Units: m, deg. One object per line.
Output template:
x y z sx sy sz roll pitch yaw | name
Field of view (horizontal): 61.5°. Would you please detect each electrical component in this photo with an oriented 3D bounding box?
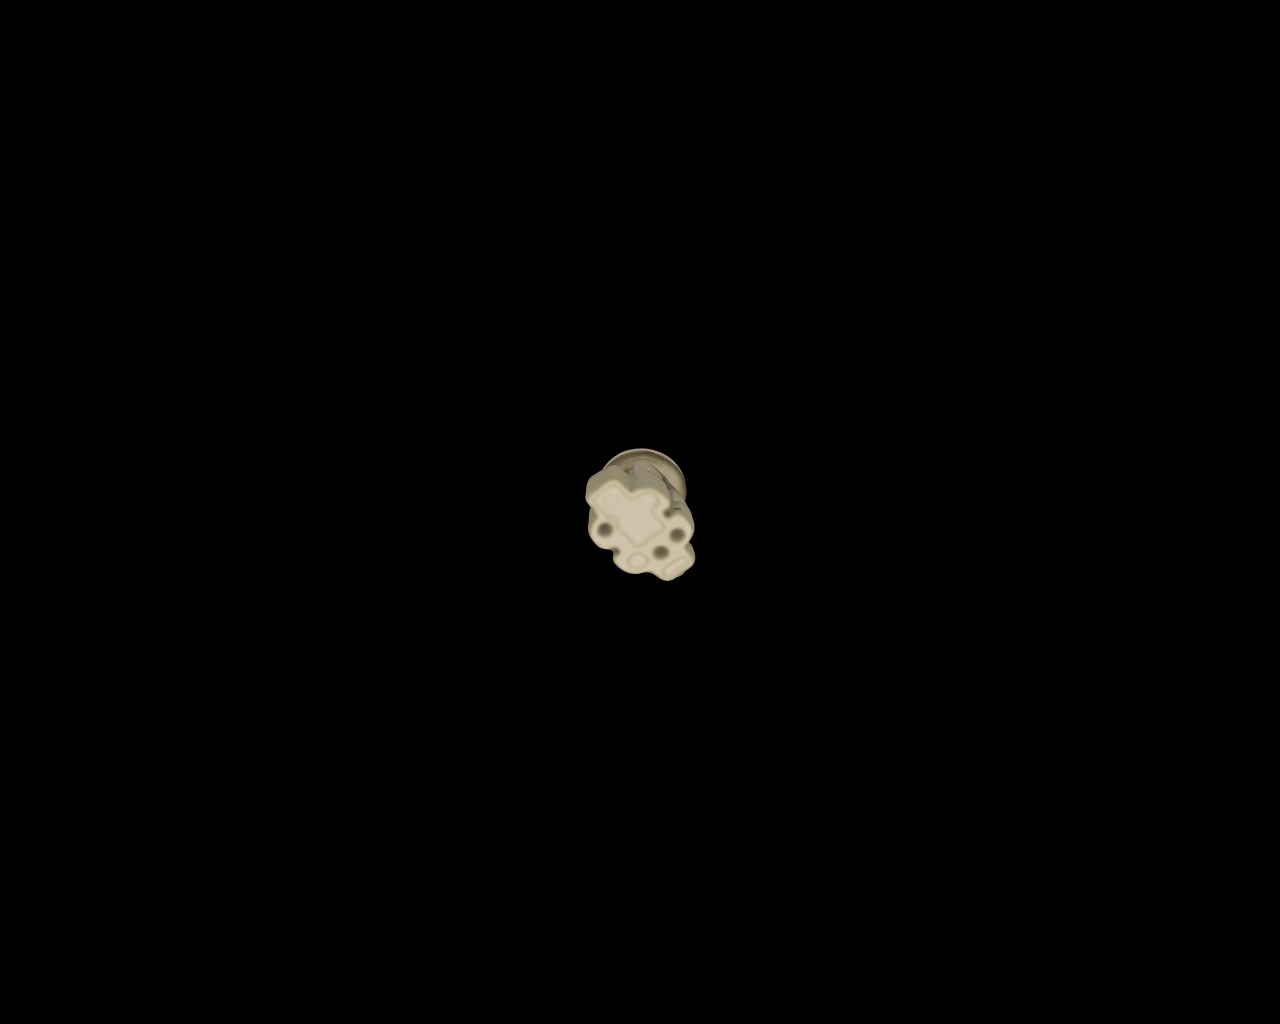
0.001 -0.003 0.650 0.058 0.078 0.057 -36 24 18 | electrical component
